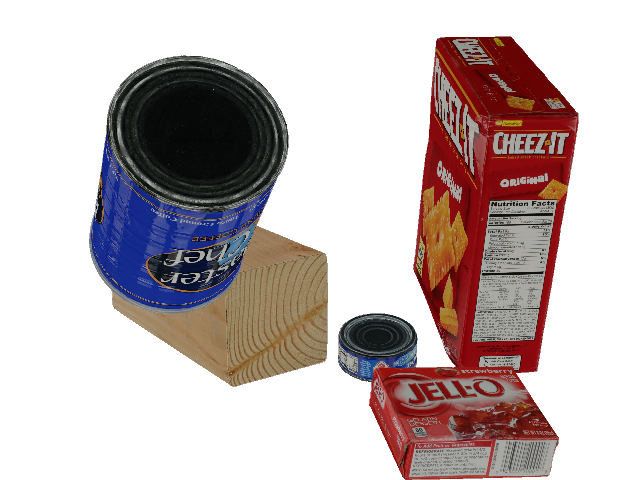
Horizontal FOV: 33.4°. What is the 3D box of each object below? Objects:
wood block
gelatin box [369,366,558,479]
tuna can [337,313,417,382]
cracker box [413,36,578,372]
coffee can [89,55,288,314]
[{"bbox_3d":[-0.089,0.036,0.873,0.090,0.090,0.206,-11,19,-33],"label":"wood block"},{"bbox_3d":[0.079,0.101,0.605,0.089,0.030,0.073,2,25,-13],"label":"gelatin box"},{"bbox_3d":[0.061,0.114,1.143,0.086,0.034,0.086,-1,29,0],"label":"tuna can"},{"bbox_3d":[0.125,-0.029,0.821,0.072,0.214,0.164,-2,29,-8],"label":"cracker box"},{"bbox_3d":[-0.084,-0.029,0.651,0.102,0.103,0.140,0,-27,-16],"label":"coffee can"}]
